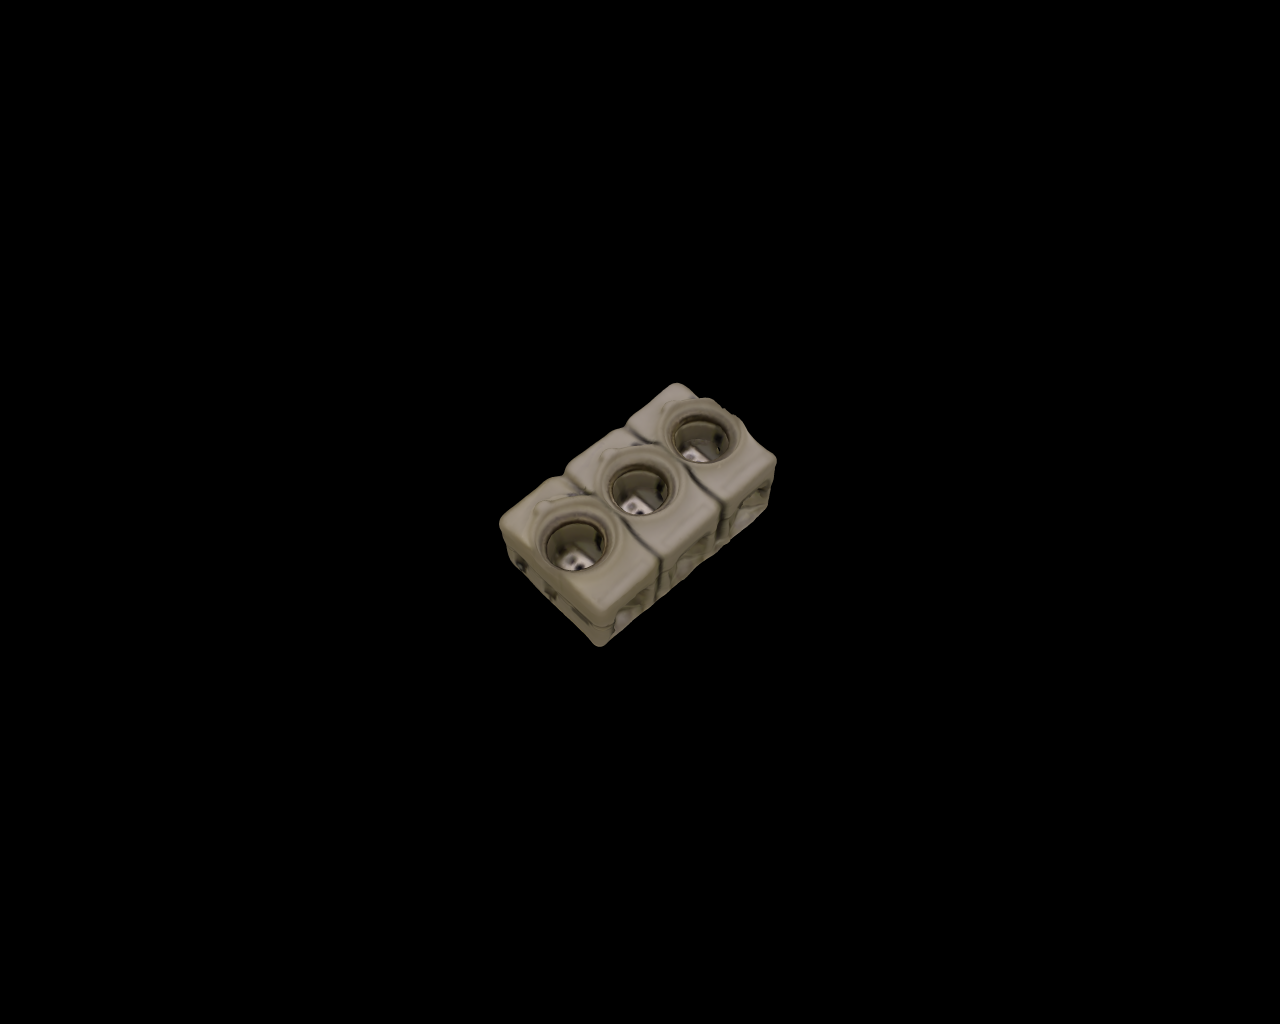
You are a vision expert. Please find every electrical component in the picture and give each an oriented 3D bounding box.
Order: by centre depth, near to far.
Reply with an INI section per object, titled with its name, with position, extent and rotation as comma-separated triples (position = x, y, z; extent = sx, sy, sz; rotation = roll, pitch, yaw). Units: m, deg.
[electrical component]
position = 0.001, -0.003, 0.650
extent = 0.150, 0.089, 0.061
rotation = -39, -24, -22
